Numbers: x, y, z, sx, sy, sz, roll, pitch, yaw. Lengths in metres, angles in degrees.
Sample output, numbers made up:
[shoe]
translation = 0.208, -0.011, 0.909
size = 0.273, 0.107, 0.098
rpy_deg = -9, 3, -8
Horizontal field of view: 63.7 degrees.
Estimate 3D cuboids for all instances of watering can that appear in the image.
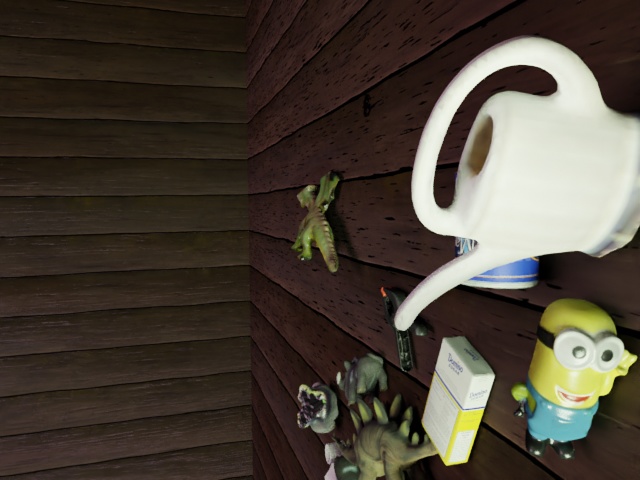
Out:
[watering can]
translation = 0.200, -0.029, 0.533
size = 0.106, 0.224, 0.340
rpy_deg = -82, 0, -57

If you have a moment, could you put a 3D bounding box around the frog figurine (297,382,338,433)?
[frog figurine]
translation = 0.006, 0.477, 1.462
size = 0.157, 0.122, 0.140
rpy_deg = 48, -163, -56

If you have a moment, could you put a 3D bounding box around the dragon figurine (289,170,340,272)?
[dragon figurine]
translation = 0.004, -0.070, 1.395
size = 0.413, 0.122, 0.241
rpy_deg = -150, 68, -69
